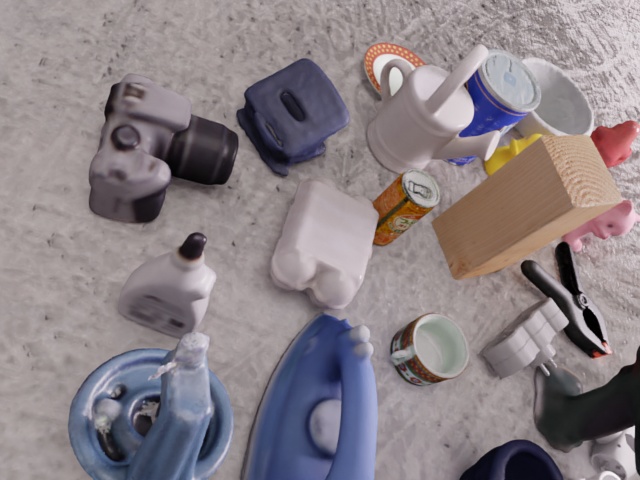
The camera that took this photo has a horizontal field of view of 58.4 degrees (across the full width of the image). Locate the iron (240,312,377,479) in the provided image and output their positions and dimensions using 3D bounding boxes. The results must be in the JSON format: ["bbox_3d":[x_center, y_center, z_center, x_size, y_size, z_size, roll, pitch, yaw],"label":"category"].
[{"bbox_3d":[0.012,0.164,0.520,0.119,0.141,0.258,19,57,-18],"label":"iron"}]

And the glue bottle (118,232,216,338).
[{"bbox_3d":[-0.125,0.036,0.496,0.078,0.172,0.037,26,55,-13],"label":"glue bottle"}]

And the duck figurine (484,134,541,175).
[{"bbox_3d":[0.314,-0.125,0.868,0.105,0.086,0.077,10,61,-23],"label":"duck figurine"}]

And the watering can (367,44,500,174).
[{"bbox_3d":[0.155,-0.172,0.741,0.173,0.193,0.101,27,55,-12],"label":"watering can"}]

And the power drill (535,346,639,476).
[{"bbox_3d":[0.347,0.164,0.656,0.076,0.208,0.229,23,56,-15],"label":"power drill"}]

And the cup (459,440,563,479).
[{"bbox_3d":[0.175,0.259,0.585,0.118,0.094,0.091,4,63,-26],"label":"cup"}]

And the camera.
[{"bbox_3d":[-0.156,-0.094,0.593,0.137,0.100,0.143,14,59,-21],"label":"camera"}]

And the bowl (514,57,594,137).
[{"bbox_3d":[0.364,-0.215,0.949,0.168,0.074,0.167,13,60,-22],"label":"bowl"}]

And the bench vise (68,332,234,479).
[{"bbox_3d":[-0.104,0.161,0.411,0.122,0.219,0.207,-13,71,-32],"label":"bench vise"}]

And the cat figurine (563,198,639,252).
[{"bbox_3d":[0.407,-0.043,0.854,0.128,0.117,0.067,37,53,-5],"label":"cat figurine"}]

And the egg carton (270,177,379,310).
[{"bbox_3d":[0.006,0.002,0.647,0.107,0.069,0.150,25,55,-14],"label":"egg carton"}]

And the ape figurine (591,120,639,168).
[{"bbox_3d":[0.516,-0.173,0.997,0.076,0.092,0.078,-37,85,-37],"label":"ape figurine"}]

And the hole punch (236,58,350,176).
[{"bbox_3d":[-0.033,-0.150,0.694,0.101,0.091,0.108,-28,80,-36],"label":"hole punch"}]
